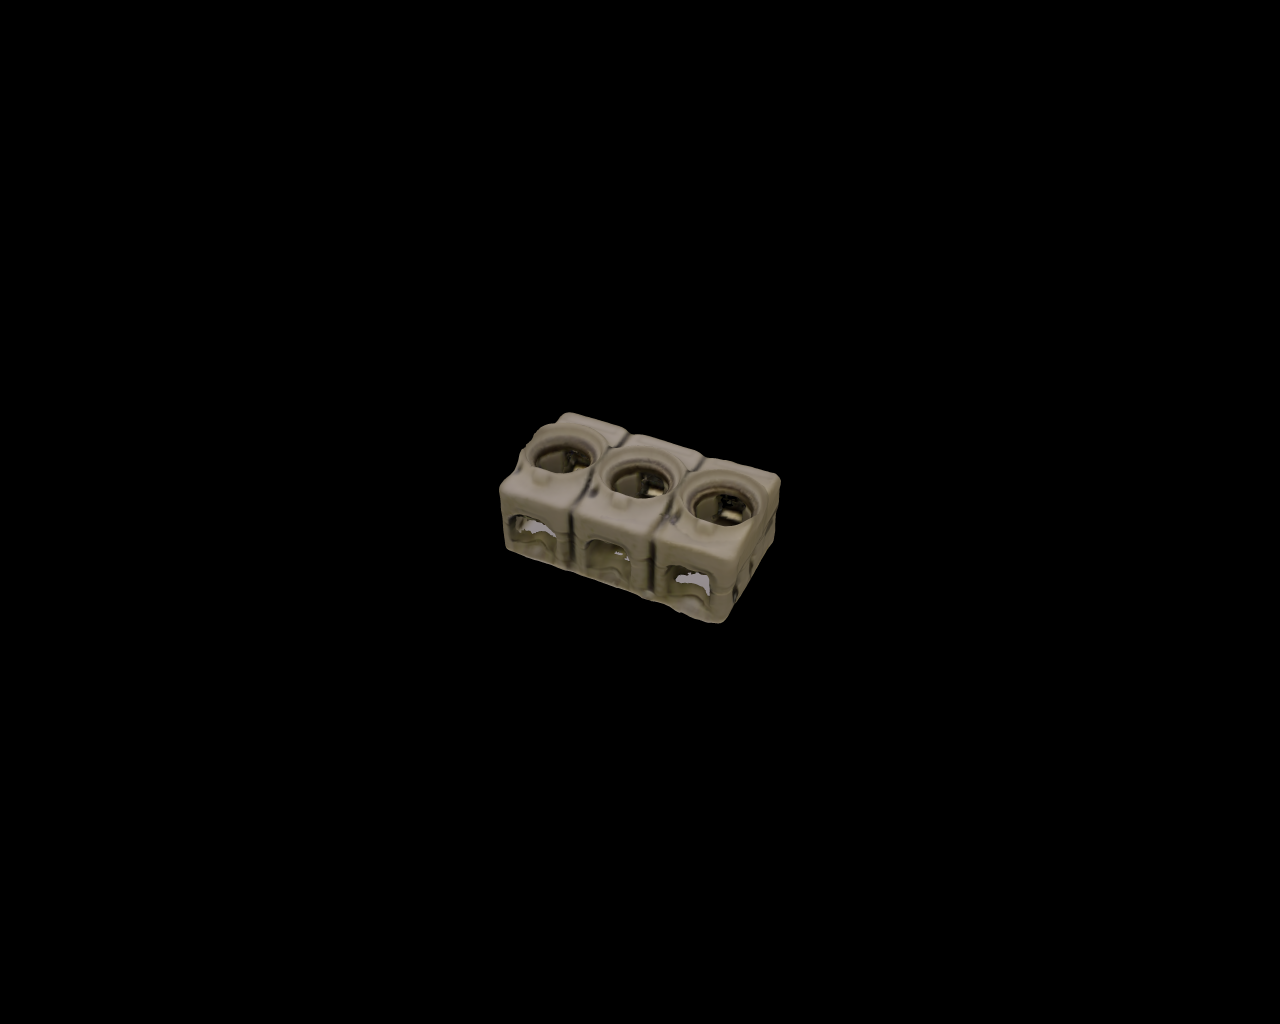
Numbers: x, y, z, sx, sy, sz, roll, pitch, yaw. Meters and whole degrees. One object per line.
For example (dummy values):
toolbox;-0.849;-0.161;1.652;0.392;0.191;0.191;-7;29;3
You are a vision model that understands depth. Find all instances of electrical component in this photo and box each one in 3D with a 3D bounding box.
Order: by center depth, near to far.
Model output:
electrical component;0.001;-0.003;0.650;0.150;0.061;0.090;18;44;19
